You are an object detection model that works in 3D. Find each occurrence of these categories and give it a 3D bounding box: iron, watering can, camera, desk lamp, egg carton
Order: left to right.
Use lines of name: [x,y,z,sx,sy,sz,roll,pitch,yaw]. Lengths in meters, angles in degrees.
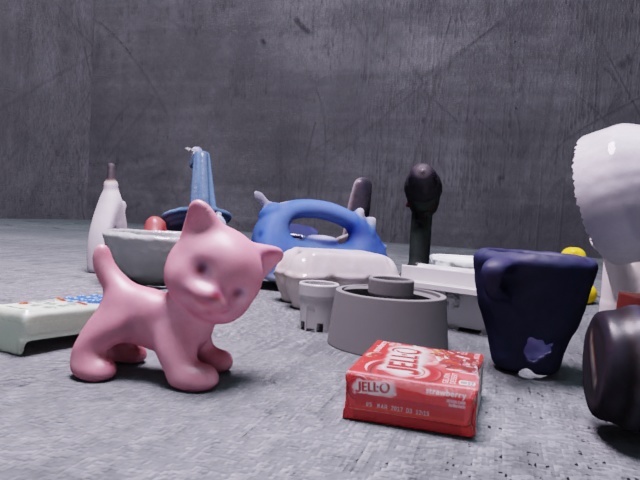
iron: [0.008,0.003,0.882,0.259,0.141,0.118,3,3,-19]
egg carton: [0.021,0.047,0.719,0.150,0.069,0.107,3,3,-20]
watering can: [0.390,0.010,0.679,0.100,0.194,0.173,6,3,38]
desk lamp: [0.308,0.005,0.453,0.118,0.213,0.202,1,4,-43]
camera: [0.222,0.063,0.319,0.136,0.101,0.143,4,3,13]

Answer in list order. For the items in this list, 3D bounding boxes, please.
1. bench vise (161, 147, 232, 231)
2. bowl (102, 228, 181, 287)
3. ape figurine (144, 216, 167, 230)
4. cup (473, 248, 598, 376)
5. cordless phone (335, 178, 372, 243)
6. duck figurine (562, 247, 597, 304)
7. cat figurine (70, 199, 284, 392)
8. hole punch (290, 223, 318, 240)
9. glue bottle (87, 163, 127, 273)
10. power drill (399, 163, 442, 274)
bench vise: [-0.191,-0.053,0.986,0.122,0.220,0.206,1,4,-44]
bowl: [-0.218,0.026,0.805,0.167,0.075,0.167,4,3,0]
ape figurine: [-0.277,0.006,0.969,0.077,0.092,0.076,5,3,27]
cup: [0.155,0.056,0.439,0.091,0.095,0.118,6,4,42]
cordless phone: [0.049,-0.023,1.029,0.094,0.185,0.148,5,3,24]
duck figurine: [0.401,0.054,0.911,0.077,0.086,0.105,5,3,21]
cat figurine: [-0.092,0.032,0.377,0.127,0.118,0.067,4,3,5]
hole punch: [-0.052,0.015,1.104,0.108,0.091,0.101,3,3,-4]
glue bottle: [-0.333,-0.036,0.910,0.037,0.173,0.078,4,3,9]
power drill: [0.184,-0.026,1.038,0.075,0.208,0.230,4,3,10]
